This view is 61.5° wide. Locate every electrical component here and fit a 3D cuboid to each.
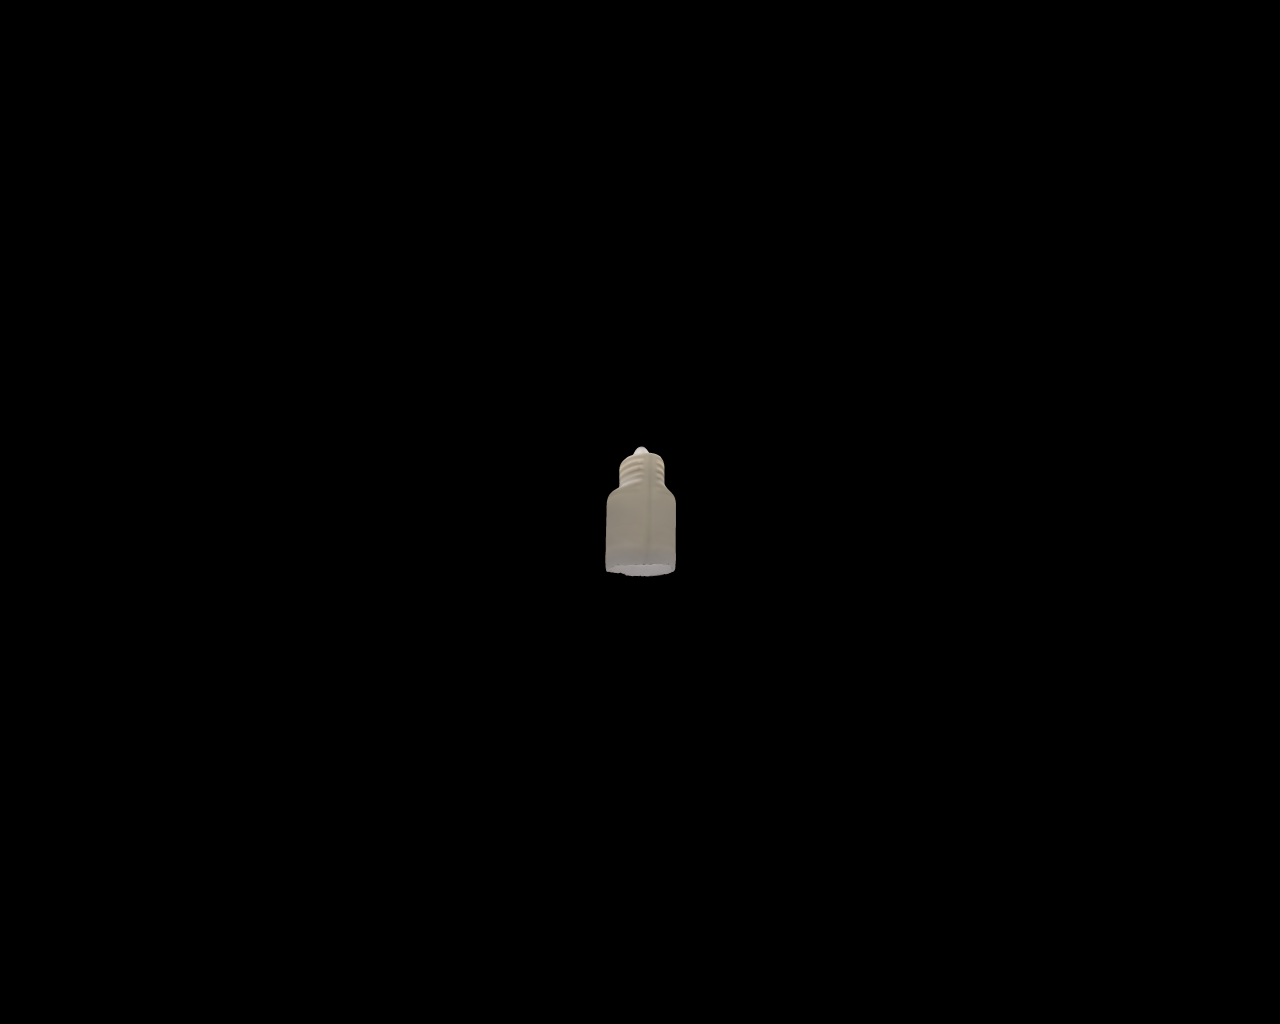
[{"bbox_3d":[0.001,-0.003,0.650,0.043,0.081,0.043,0,-15,0],"label":"electrical component"}]
